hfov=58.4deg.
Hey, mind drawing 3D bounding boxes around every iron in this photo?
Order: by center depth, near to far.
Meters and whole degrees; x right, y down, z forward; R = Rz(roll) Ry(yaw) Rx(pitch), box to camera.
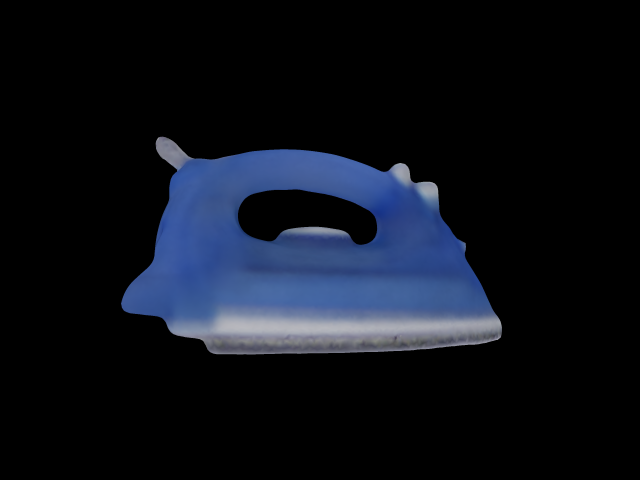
[{"bbox_3d":[0.004,0.001,0.400,0.258,0.141,0.118,0,0,-9],"label":"iron"}]
